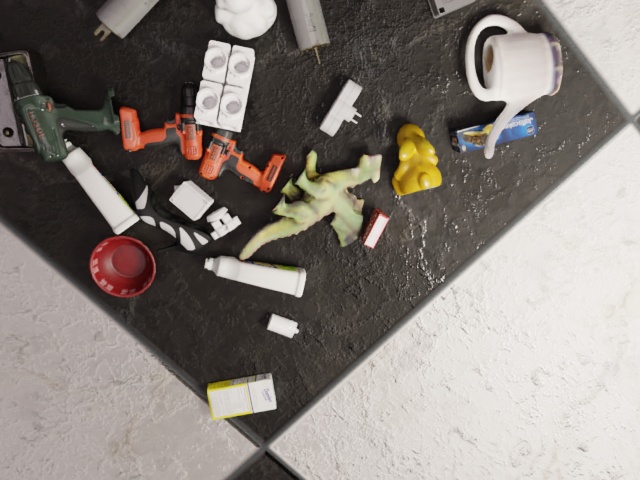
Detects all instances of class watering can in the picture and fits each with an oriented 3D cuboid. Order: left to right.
[{"bbox_3d":[0.464,-0.372,1.229,0.224,0.349,0.103,-5,-4,-1],"label":"watering can"}]

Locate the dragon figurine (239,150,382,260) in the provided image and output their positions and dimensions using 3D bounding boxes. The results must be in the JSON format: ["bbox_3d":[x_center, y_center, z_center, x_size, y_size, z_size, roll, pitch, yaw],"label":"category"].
[{"bbox_3d":[0.004,-0.065,1.289,0.241,0.408,0.124,34,10,-18],"label":"dragon figurine"}]

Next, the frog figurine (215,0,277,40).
[{"bbox_3d":[-0.166,-0.514,1.144,0.137,0.121,0.161,0,15,-3],"label":"frog figurine"}]
